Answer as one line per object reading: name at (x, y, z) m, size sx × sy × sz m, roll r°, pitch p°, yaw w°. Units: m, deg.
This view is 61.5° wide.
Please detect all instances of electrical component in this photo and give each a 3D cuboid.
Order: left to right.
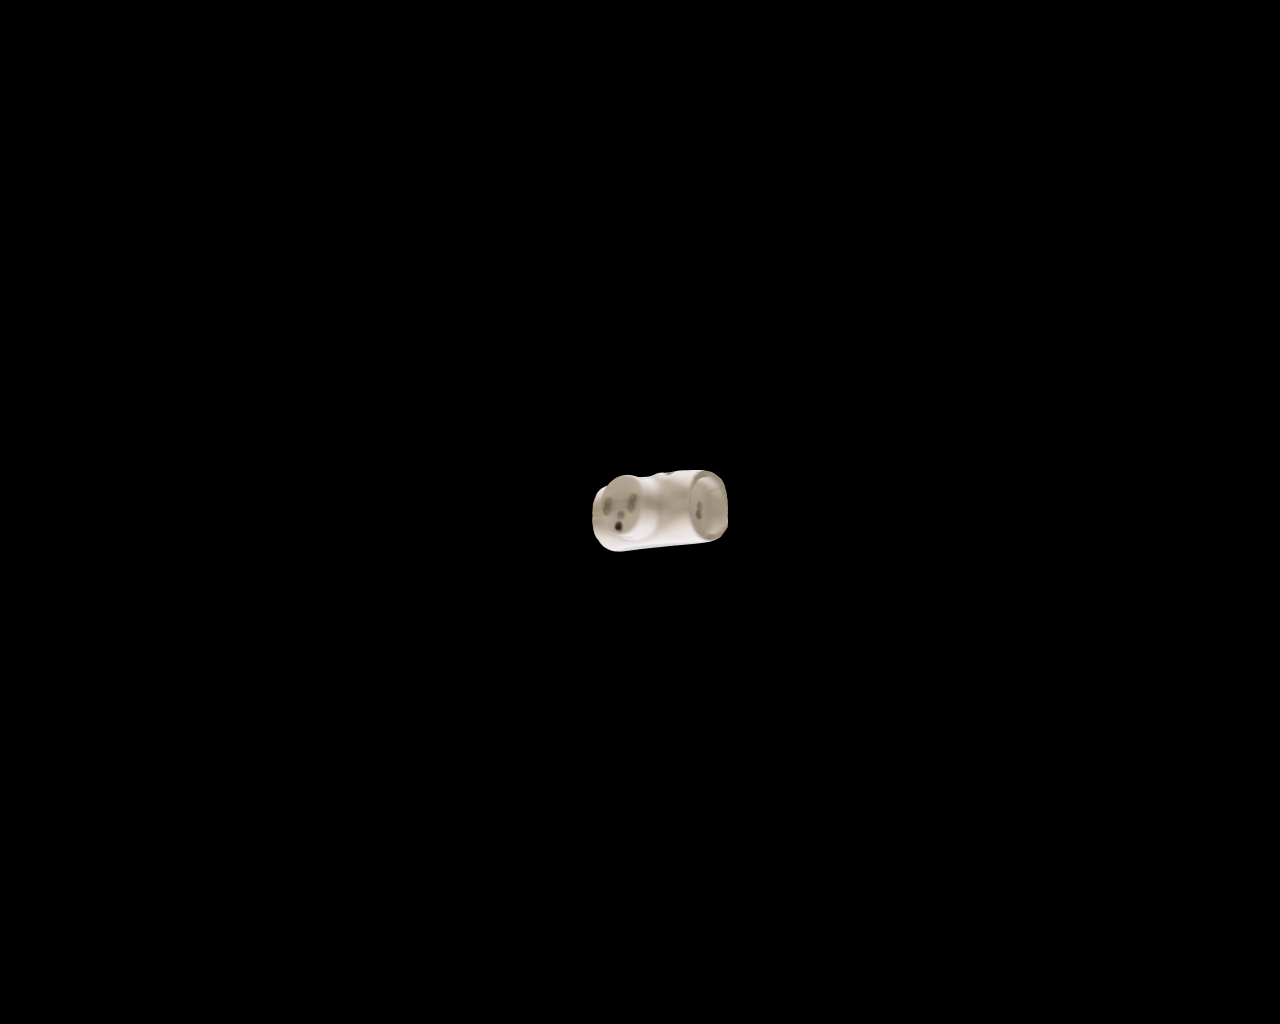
electrical component at (0.001, -0.003, 0.650) m, size 0.077 × 0.044 × 0.079 m, roll -8°, pitch -13°, yaw 39°
